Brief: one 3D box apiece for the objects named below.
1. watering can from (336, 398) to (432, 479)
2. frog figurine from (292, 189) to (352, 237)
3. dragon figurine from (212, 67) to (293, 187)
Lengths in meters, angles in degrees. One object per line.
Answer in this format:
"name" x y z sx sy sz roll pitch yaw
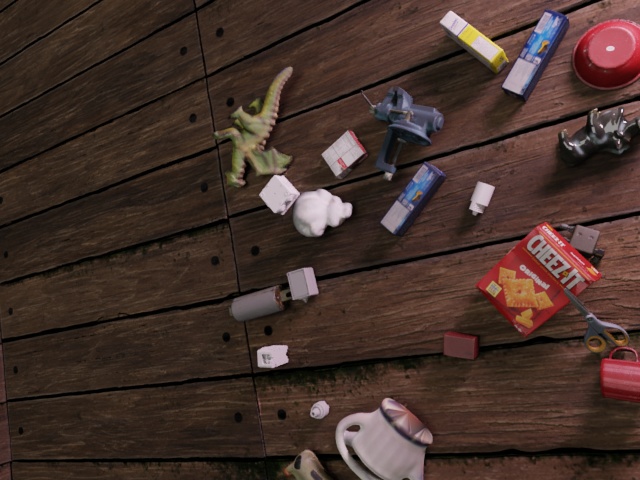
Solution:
"watering can" 0.205 0.556 1.312 0.349 0.104 0.222 37 104 11
"frog figurine" 0.004 -0.073 1.446 0.160 0.121 0.139 7 72 40
"dragon figurine" -0.172 -0.311 1.586 0.405 0.123 0.243 -37 88 24
